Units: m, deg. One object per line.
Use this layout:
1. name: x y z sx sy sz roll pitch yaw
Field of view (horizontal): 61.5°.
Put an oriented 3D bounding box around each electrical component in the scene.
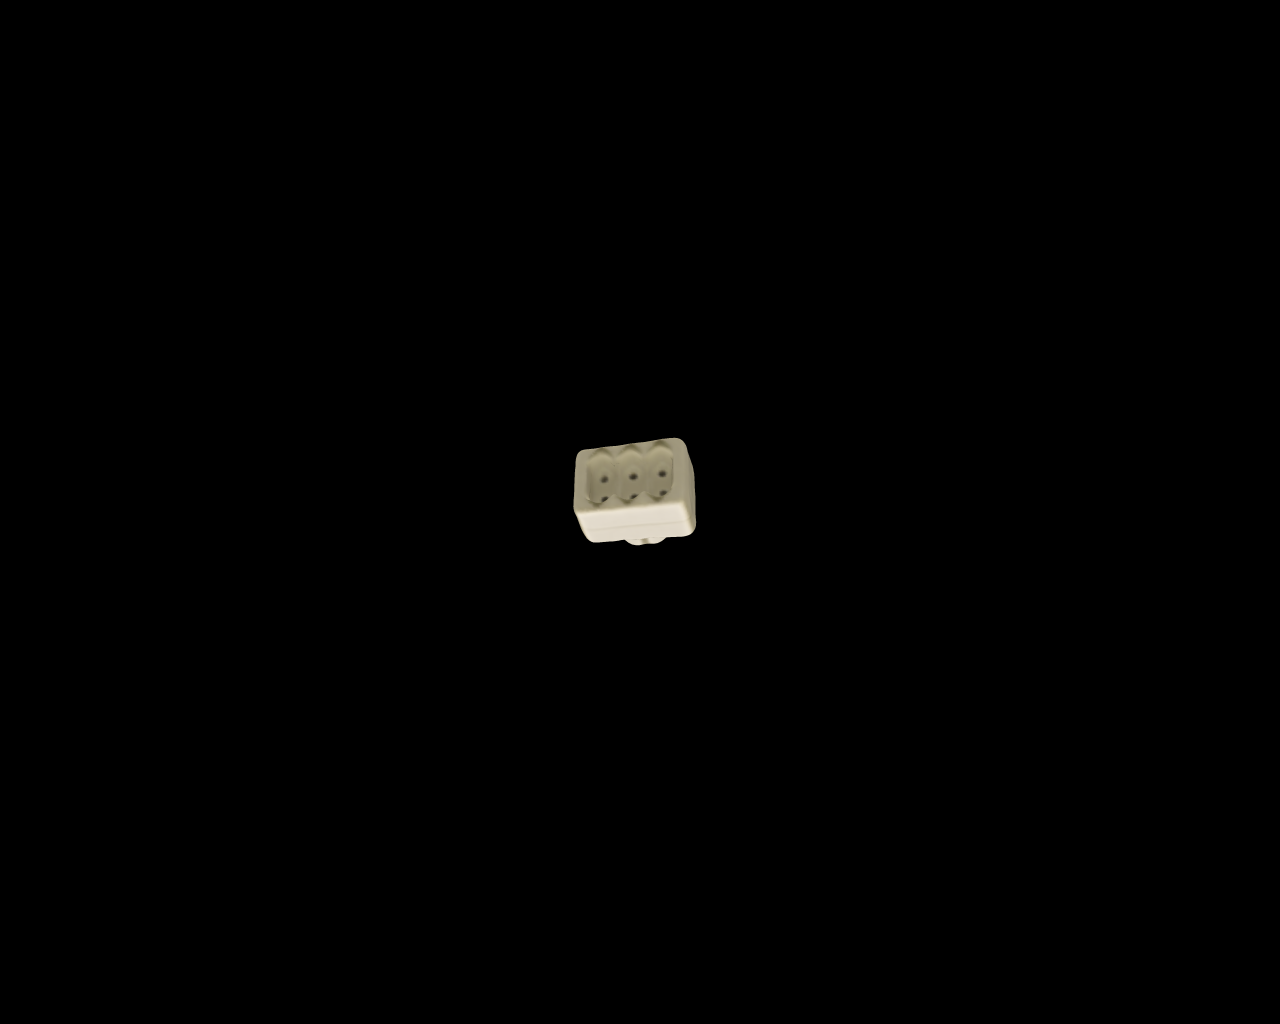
1. electrical component: 0.001 -0.003 0.650 0.066 0.047 0.076 -6 -32 9
